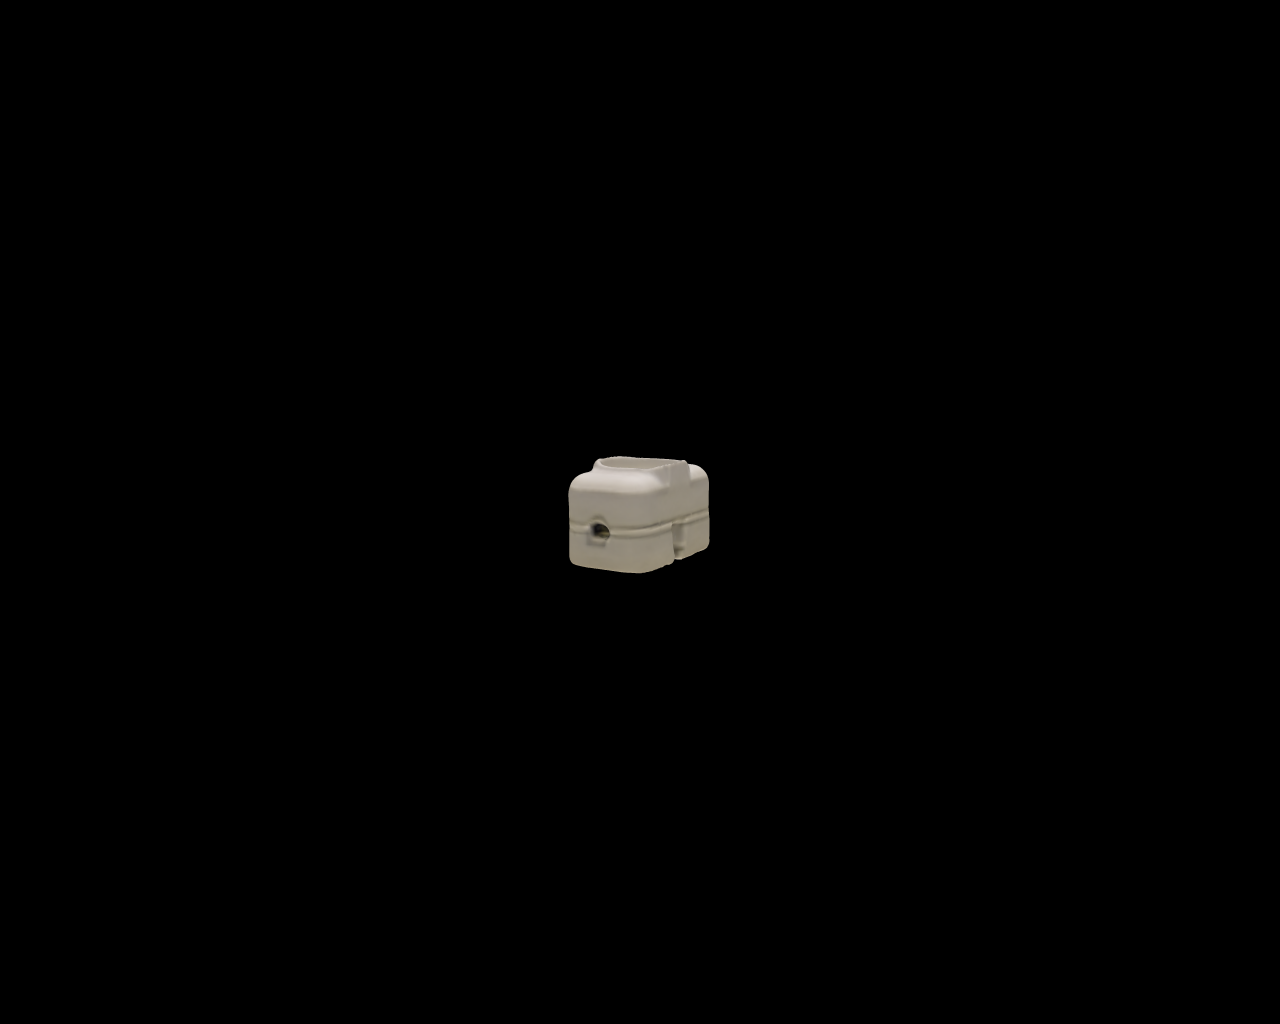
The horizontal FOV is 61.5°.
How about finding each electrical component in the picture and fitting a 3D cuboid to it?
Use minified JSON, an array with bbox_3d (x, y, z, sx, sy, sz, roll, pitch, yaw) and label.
[{"bbox_3d":[0.001,-0.003,0.650,0.054,0.059,0.095,6,11,31],"label":"electrical component"}]
